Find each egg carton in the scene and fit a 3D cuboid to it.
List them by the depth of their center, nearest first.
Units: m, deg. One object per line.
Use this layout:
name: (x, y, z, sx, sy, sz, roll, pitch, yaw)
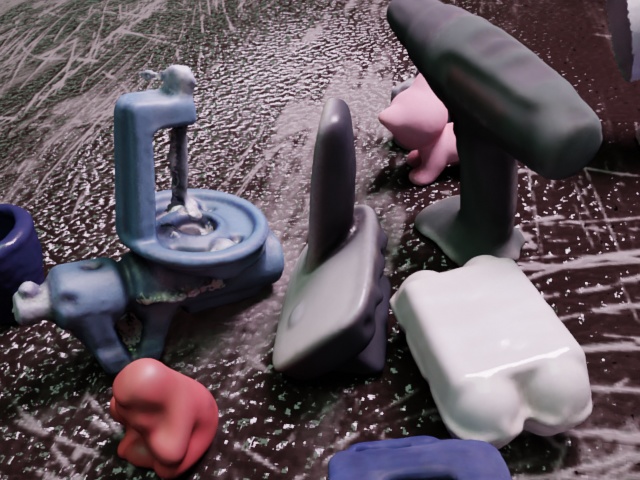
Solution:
egg carton: (0.118, 0.076, 0.411, 0.107, 0.069, 0.150, -14, 39, -7)

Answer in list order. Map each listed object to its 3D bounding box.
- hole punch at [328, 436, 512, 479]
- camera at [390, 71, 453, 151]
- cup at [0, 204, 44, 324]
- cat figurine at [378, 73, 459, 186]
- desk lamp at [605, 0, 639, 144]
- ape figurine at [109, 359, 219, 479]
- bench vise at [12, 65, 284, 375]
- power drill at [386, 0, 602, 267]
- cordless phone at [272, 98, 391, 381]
hole punch: (0.053, 0.151, 0.313, 0.108, 0.091, 0.101, -6, 39, 3)
camera: (0.175, -0.167, 0.674, 0.143, 0.101, 0.136, -36, 46, -30)
cup: (-0.302, 0.025, 0.525, 0.117, 0.095, 0.092, 20, 47, 31)
cat figurine: (0.127, -0.123, 0.615, 0.127, 0.118, 0.067, -3, 39, 6)
desk lamp: (0.381, -0.186, 0.574, 0.203, 0.214, 0.118, 1, 40, 11)
ape figurine: (-0.110, 0.114, 0.385, 0.076, 0.092, 0.077, -21, 41, -15)
bench vise: (-0.127, -0.006, 0.433, 0.121, 0.220, 0.208, 23, 48, 33)
power drill: (0.130, -0.087, 0.499, 0.076, 0.209, 0.228, -24, 41, -18)
cordless phone: (0.004, 0.002, 0.429, 0.094, 0.185, 0.147, -2, 39, 7)
